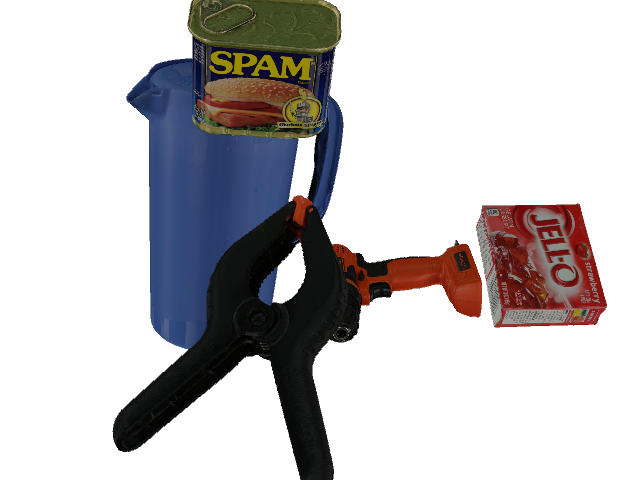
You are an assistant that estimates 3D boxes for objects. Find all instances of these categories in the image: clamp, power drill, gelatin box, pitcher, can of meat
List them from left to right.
[{"bbox_3d":[-0.078,-0.031,0.931,0.149,0.243,0.144,15,24,19],"label":"pitcher"},{"bbox_3d":[-0.041,-0.119,0.739,0.102,0.057,0.084,4,-43,-4],"label":"can of meat"},{"bbox_3d":[-0.024,0.058,0.578,0.120,0.171,0.039,22,-21,14],"label":"clamp"},{"bbox_3d":[0.087,0.056,1.226,0.187,0.057,0.184,-2,28,-1],"label":"power drill"},{"bbox_3d":[0.153,0.016,0.746,0.073,0.089,0.030,-1,-34,-5],"label":"gelatin box"}]
